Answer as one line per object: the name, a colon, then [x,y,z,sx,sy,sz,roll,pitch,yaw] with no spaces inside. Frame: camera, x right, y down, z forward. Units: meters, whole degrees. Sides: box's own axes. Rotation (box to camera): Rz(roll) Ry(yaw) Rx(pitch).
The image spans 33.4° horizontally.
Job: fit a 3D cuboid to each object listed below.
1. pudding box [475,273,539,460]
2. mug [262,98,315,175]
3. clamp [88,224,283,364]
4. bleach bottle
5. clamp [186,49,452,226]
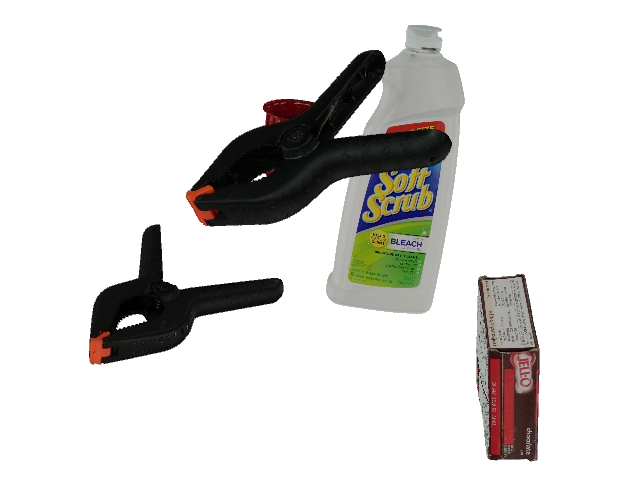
pudding box: [0.133,0.087,0.758,0.039,0.090,0.113,-1,25,4]
mug: [-0.023,-0.123,1.307,0.093,0.081,0.117,17,25,20]
clamp: [-0.158,0.053,1.025,0.165,0.036,0.209,26,35,26]
bleach bottle: [0.068,-0.064,0.944,0.102,0.251,0.068,7,19,3]
clamp: [-0.002,-0.054,0.695,0.171,0.039,0.120,-35,40,-6]
